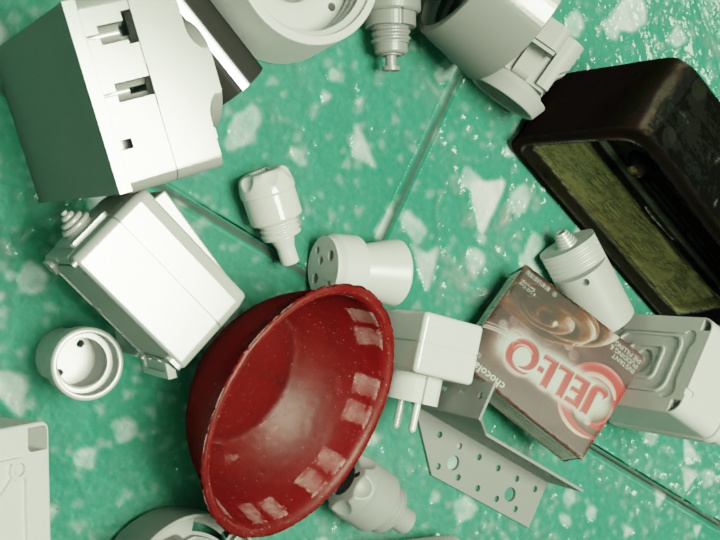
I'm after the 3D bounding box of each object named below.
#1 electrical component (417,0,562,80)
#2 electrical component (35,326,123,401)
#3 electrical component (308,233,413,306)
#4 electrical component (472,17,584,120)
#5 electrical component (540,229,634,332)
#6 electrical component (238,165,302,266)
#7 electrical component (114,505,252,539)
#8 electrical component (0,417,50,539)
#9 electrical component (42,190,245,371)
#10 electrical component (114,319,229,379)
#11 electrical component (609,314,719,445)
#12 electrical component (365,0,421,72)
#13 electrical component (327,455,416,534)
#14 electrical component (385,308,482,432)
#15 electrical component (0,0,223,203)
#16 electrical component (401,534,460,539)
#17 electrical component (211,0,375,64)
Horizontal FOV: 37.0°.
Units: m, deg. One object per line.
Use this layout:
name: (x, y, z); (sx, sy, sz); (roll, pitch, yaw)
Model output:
electrical component: (0.083, -0.187, 0.708); (0.060, 0.108, 0.108); (33, 75, -21)
electrical component: (-0.159, 0.050, 0.601); (0.040, 0.046, 0.040); (-1, 92, -31)
electrical component: (0.000, 0.000, 0.697); (0.055, 0.045, 0.045); (4, 89, -31)
electrical component: (0.115, -0.142, 0.749); (0.058, 0.078, 0.057); (35, 92, 0)
electrical component: (0.166, 0.005, 0.798); (0.043, 0.043, 0.081); (-39, 110, -24)
electrical component: (-0.052, -0.032, 0.671); (0.035, 0.035, 0.061); (-24, 106, -28)
electrical component: (-0.104, 0.188, 0.628); (0.099, 0.064, 0.099); (-1, 92, -31)
electrical component: (-0.214, 0.134, 0.541); (0.109, 0.056, 0.108); (-3, 92, -59)
electrical component: (-0.116, -0.003, 0.566); (0.061, 0.062, 0.096); (-49, 113, -20)
electrical component: (-0.113, 0.020, 0.630); (0.064, 0.042, 0.081); (-14, 99, -29)
electrical component: (0.226, 0.080, 0.796); (0.057, 0.113, 0.078); (34, 74, -24)
electrical component: (0.020, -0.170, 0.707); (0.040, 0.040, 0.078); (-2, 93, -31)
electrical component: (0.010, 0.152, 0.708); (0.062, 0.043, 0.043); (39, 72, -28)
electrical component: (0.036, 0.068, 0.708); (0.047, 0.066, 0.076); (16, 83, -30)
electrical component: (-0.131, -0.087, 0.554); (0.062, 0.150, 0.089); (-21, 102, -28)
electrical component: (0.031, 0.221, 0.722); (0.077, 0.043, 0.079); (2, 90, -31)
electrical component: (-0.039, -0.184, 0.659); (0.108, 0.060, 0.108); (-1, 92, -31)
